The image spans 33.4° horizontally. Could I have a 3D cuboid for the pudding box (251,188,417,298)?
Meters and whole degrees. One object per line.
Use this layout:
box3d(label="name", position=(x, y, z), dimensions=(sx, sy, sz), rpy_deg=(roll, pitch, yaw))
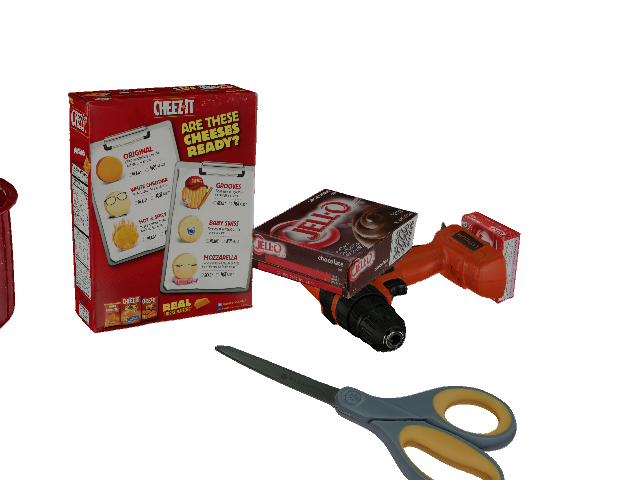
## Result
box3d(label="pudding box", position=(0.012, 0.000, 0.846), dimensions=(0.090, 0.039, 0.113), rpy_deg=(17, 26, 27))

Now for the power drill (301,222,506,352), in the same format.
box3d(label="power drill", position=(0.090, 0.044, 1.076), dimensions=(0.187, 0.057, 0.185), rpy_deg=(-12, 28, -23))

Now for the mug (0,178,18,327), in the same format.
box3d(label="mug", position=(-0.235, 0.015, 0.636), dimensions=(0.093, 0.081, 0.117), rpy_deg=(17, 28, 27))

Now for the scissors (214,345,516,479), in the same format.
box3d(label="scissors", position=(0.037, 0.097, 0.677), dimensions=(0.202, 0.016, 0.096), rpy_deg=(32, 45, 26))

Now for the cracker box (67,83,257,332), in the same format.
box3d(label="cracker box", position=(-0.147, -0.034, 0.997), dimensions=(0.163, 0.214, 0.072), rpy_deg=(-8, 19, -29))

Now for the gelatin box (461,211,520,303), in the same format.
box3d(label="gelatin box", position=(0.199, 0.019, 1.274), dimensions=(0.030, 0.089, 0.073), rpy_deg=(-17, 32, -30))
